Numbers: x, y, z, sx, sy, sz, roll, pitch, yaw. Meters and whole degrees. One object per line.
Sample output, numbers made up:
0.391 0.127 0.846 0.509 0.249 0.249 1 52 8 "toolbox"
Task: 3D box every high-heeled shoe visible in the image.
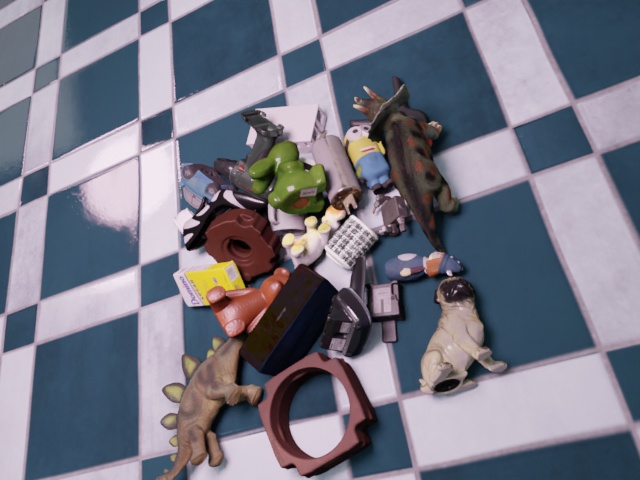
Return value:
-0.232 -0.039 1.274 0.249 0.086 0.145 2 74 39 "high-heeled shoe"

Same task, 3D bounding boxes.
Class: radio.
-0.055 0.174 1.130 0.073 0.131 0.229 34 86 33 "radio"

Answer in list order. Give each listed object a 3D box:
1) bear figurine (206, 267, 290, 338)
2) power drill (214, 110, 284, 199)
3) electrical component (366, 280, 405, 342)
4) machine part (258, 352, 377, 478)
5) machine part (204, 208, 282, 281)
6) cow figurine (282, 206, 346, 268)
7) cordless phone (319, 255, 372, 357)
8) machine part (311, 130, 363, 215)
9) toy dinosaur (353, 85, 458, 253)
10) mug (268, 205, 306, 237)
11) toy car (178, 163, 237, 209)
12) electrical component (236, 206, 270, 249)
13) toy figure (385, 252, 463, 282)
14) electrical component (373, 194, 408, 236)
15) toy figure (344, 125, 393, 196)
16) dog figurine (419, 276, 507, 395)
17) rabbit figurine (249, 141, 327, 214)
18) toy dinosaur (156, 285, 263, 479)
-0.130 0.130 1.160 0.196 0.132 0.120 -27 73 -12 "bear figurine"
-0.175 -0.214 1.337 0.232 0.086 0.207 37 123 25 "power drill"
0.134 0.147 1.103 0.075 0.047 0.119 -6 64 24 "electrical component"
-0.005 0.342 1.062 0.201 0.087 0.202 -34 60 9 "machine part"
-0.179 0.012 1.236 0.179 0.179 0.056 -8 33 22 "machine part"
0.000 -0.003 1.215 0.167 0.098 0.068 -39 50 -17 "cow figurine"
0.062 0.132 1.115 0.089 0.146 0.184 12 46 0 "cordless phone"
0.036 -0.154 1.218 0.079 0.079 0.243 -28 56 12 "machine part"
0.187 -0.157 1.108 0.131 0.192 0.405 -31 62 32 "toy dinosaur"
-0.084 -0.069 1.255 0.081 0.109 0.107 -15 71 37 "mug"
-0.301 -0.129 1.408 0.162 0.109 0.103 39 112 22 "toy car"
-0.169 -0.035 1.321 0.134 0.058 0.115 -9 63 22 "electrical component"
0.210 0.054 1.093 0.155 0.057 0.064 -10 40 25 "toy figure"
0.151 -0.055 1.171 0.078 0.045 0.102 139 131 -58 "electrical component"
0.108 -0.183 1.237 0.089 0.082 0.180 -49 56 49 "toy figure"
0.239 0.178 1.021 0.172 0.121 0.191 -27 45 10 "dog figurine"
-0.076 -0.141 1.196 0.159 0.121 0.170 -16 58 -8 "rabbit figurine"
-0.234 0.316 1.174 0.199 0.105 0.471 18 66 35 "toy dinosaur"
